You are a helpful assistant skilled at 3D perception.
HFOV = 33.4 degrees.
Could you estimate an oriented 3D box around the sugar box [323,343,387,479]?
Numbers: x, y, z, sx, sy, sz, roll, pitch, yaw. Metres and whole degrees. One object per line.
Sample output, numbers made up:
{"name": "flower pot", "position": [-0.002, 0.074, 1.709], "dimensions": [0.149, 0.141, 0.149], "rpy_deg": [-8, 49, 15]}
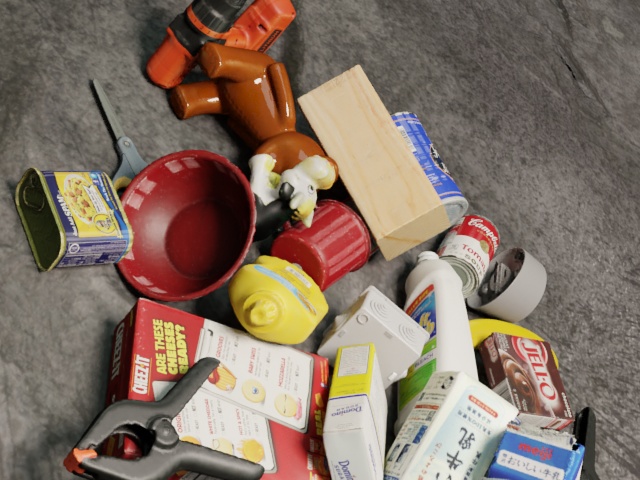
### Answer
{"name": "sugar box", "position": [0.036, 0.182, 1.053], "dimensions": [0.176, 0.048, 0.093], "rpy_deg": [-68, 148, -68]}

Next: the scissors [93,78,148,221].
{"name": "scissors", "position": [-0.224, -0.092, 1.168], "dimensions": [0.202, 0.016, 0.096], "rpy_deg": [52, 41, 9]}

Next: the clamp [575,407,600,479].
{"name": "clamp", "position": [0.292, 0.284, 1.258], "dimensions": [0.164, 0.036, 0.210], "rpy_deg": [11, 48, -29]}

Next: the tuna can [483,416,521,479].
{"name": "tuna can", "position": [0.192, 0.229, 1.186], "dimensions": [0.033, 0.086, 0.086], "rpy_deg": [-26, 75, -46]}

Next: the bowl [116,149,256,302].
{"name": "bowl", "position": [-0.132, -0.009, 1.099], "dimensions": [0.162, 0.162, 0.055], "rpy_deg": [66, 10, 23]}

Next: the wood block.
{"name": "wood block", "position": [0.064, -0.091, 1.274], "dimensions": [0.206, 0.090, 0.090], "rpy_deg": [62, 3, 20]}

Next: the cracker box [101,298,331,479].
{"name": "cracker box", "position": [-0.094, 0.166, 1.015], "dimensions": [0.213, 0.072, 0.164], "rpy_deg": [20, 46, -25]}

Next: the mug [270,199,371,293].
{"name": "mug", "position": [-0.008, 0.001, 1.204], "dimensions": [0.081, 0.093, 0.117], "rpy_deg": [-36, 105, -44]}

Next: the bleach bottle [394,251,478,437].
{"name": "bleach bottle", "position": [0.128, 0.114, 1.234], "dimensions": [0.068, 0.103, 0.251], "rpy_deg": [28, 37, -24]}

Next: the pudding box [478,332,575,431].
{"name": "pudding box", "position": [0.245, 0.169, 1.272], "dimensions": [0.089, 0.039, 0.113], "rpy_deg": [11, 51, -28]}

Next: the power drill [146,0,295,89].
{"name": "power drill", "position": [-0.107, -0.265, 1.294], "dimensions": [0.057, 0.185, 0.187], "rpy_deg": [54, 32, 7]}

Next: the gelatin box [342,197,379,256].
{"name": "gelatin box", "position": [0.031, -0.004, 1.293], "dimensions": [0.073, 0.030, 0.089], "rpy_deg": [50, 40, 4]}

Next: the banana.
{"name": "banana", "position": [0.232, 0.134, 1.336], "dimensions": [0.197, 0.037, 0.069], "rpy_deg": [23, 44, -23]}

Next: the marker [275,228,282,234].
{"name": "marker", "position": [-0.090, -0.051, 1.240], "dimensions": [0.121, 0.020, 0.020], "rpy_deg": [45, 40, 0]}

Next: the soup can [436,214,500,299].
{"name": "soup can", "position": [0.185, 0.021, 1.369], "dimensions": [0.068, 0.069, 0.102], "rpy_deg": [41, 41, -5]}

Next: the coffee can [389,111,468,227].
{"name": "coffee can", "position": [0.111, -0.078, 1.363], "dimensions": [0.102, 0.103, 0.140], "rpy_deg": [-8, 62, -43]}

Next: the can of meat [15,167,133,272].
{"name": "can of meat", "position": [-0.244, -0.022, 1.061], "dimensions": [0.083, 0.058, 0.102], "rpy_deg": [-4, 59, -43]}

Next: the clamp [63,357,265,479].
{"name": "clamp", "position": [-0.127, 0.174, 0.899], "dimensions": [0.171, 0.039, 0.120], "rpy_deg": [-20, 65, -38]}

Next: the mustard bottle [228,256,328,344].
{"name": "mustard bottle", "position": [-0.045, 0.063, 1.081], "dimensions": [0.096, 0.058, 0.191], "rpy_deg": [40, 7, 2]}
